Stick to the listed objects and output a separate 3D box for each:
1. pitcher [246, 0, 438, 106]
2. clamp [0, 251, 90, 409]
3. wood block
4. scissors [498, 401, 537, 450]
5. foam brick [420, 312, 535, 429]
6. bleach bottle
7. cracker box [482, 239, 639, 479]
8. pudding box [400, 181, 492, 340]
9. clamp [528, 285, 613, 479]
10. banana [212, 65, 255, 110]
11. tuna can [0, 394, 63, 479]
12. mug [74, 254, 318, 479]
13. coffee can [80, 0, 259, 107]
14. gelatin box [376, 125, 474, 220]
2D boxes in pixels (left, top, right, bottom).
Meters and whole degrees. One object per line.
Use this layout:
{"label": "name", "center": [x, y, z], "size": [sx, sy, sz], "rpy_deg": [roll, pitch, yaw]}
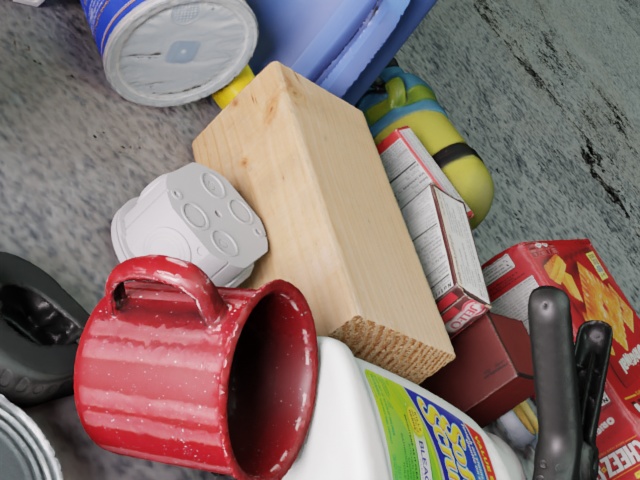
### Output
{"label": "pitcher", "center": [0.036, -0.203, 0.814], "size": [0.149, 0.243, 0.144], "rpy_deg": [52, 30, 15]}
{"label": "clamp", "center": [-0.159, 0.033, 0.451], "size": [0.171, 0.039, 0.120], "rpy_deg": [33, 34, -30]}
{"label": "wood block", "center": [-0.005, 0.001, 0.665], "size": [0.090, 0.090, 0.206], "rpy_deg": [24, 37, -41]}
{"label": "scissors", "center": [0.126, 0.088, 0.828], "size": [0.096, 0.016, 0.202], "rpy_deg": [46, 14, -38]}
{"label": "foam brick", "center": [0.107, 0.093, 0.730], "size": [0.051, 0.078, 0.053], "rpy_deg": [17, 42, -50]}
{"label": "bleach bottle", "center": [0.057, 0.127, 0.610], "size": [0.250, 0.068, 0.102], "rpy_deg": [24, 47, -54]}
{"label": "cracker box", "center": [0.236, 0.102, 0.917], "size": [0.163, 0.072, 0.214], "rpy_deg": [0, 56, -56]}
{"label": "pudding box", "center": [0.066, 0.027, 0.738], "size": [0.039, 0.090, 0.113], "rpy_deg": [32, 32, -30]}
{"label": "clamp", "center": [0.163, 0.138, 0.693], "size": [0.164, 0.036, 0.210], "rpy_deg": [10, 81, -63]}
{"label": "banana", "center": [-0.080, -0.153, 0.782], "size": [0.069, 0.037, 0.198], "rpy_deg": [92, -22, -66]}
{"label": "tuna can", "center": [-0.141, 0.097, 0.403], "size": [0.086, 0.034, 0.086], "rpy_deg": [36, 30, -25]}
{"label": "mug", "center": [-0.059, 0.053, 0.476], "size": [0.117, 0.082, 0.093], "rpy_deg": [71, 33, -41]}
{"label": "coffee can", "center": [-0.112, -0.175, 0.712], "size": [0.102, 0.103, 0.140], "rpy_deg": [14, 44, -49]}
{"label": "gelatin box", "center": [0.064, -0.031, 0.826], "size": [0.089, 0.073, 0.030], "rpy_deg": [53, 27, 7]}
